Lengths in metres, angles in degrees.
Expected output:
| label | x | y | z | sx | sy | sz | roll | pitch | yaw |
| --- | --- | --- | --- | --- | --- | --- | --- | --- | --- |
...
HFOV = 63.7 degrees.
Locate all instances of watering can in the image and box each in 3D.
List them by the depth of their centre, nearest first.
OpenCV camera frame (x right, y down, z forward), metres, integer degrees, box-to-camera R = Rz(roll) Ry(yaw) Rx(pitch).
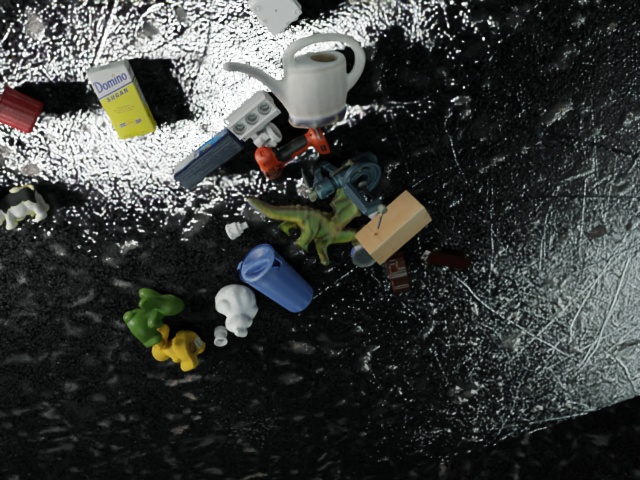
| label | x | y | z | sx | sy | sz | roll | pitch | yaw |
| --- | --- | --- | --- | --- | --- | --- | --- | --- | --- |
| watering can | -0.049 | -0.367 | 1.221 | 0.349 | 0.106 | 0.219 | -18 | 131 | -16 |

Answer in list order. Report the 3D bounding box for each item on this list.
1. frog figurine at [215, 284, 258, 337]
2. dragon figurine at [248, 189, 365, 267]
| label | x | y | z | sx | sy | sz | roll | pitch | yaw |
| --- | --- | --- | --- | --- | --- | --- | --- | --- | --- |
| frog figurine | -0.265 | 0.222 | 1.637 | 0.136 | 0.163 | 0.121 | 25 | 119 | -28 |
| dragon figurine | 0.005 | -0.076 | 1.513 | 0.242 | 0.124 | 0.404 | -47 | 127 | 3 |
